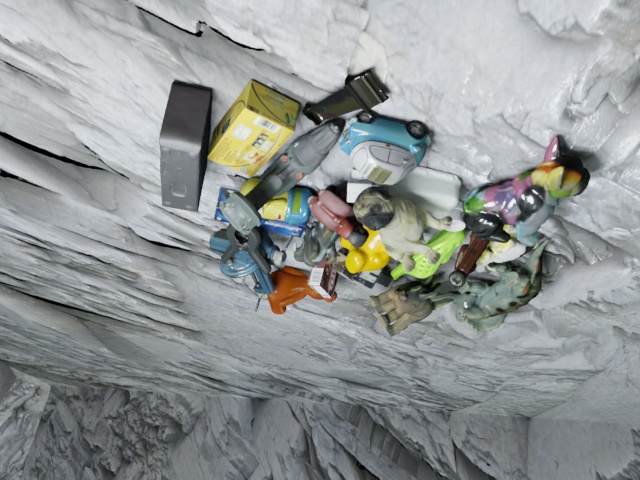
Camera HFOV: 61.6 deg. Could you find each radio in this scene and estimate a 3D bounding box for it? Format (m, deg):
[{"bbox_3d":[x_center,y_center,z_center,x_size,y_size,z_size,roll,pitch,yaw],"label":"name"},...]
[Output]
[{"bbox_3d":[-0.242,-0.156,0.966,0.073,0.131,0.229,9,151,-9],"label":"radio"}]

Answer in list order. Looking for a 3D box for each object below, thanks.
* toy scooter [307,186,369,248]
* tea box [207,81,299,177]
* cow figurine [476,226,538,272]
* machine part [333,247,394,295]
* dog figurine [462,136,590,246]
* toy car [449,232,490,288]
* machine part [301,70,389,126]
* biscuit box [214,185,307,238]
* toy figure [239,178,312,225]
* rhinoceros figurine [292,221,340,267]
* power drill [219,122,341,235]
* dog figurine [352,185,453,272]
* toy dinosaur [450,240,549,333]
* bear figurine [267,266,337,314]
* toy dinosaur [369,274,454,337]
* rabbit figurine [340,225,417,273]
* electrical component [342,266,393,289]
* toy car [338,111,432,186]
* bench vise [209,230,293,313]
[{"bbox_3d":[0.035,-0.063,1.075,0.135,0.184,0.075,33,113,-12],"label":"toy scooter"},{"bbox_3d":[-0.120,-0.190,0.946,0.098,0.068,0.169,22,148,-26],"label":"tea box"},{"bbox_3d":[0.413,0.024,1.236,0.098,0.068,0.167,11,152,-21],"label":"cow figurine"},{"bbox_3d":[0.114,0.081,1.383,0.079,0.079,0.243,-18,142,36],"label":"machine part"},{"bbox_3d":[0.378,-0.092,0.994,0.192,0.108,0.219,8,147,3],"label":"dog figurine"},{"bbox_3d":[0.335,0.020,1.167,0.053,0.089,0.202,33,130,15],"label":"toy car"},{"bbox_3d":[0.038,-0.227,0.881,0.139,0.039,0.084,-14,150,30],"label":"machine part"},{"bbox_3d":[-0.128,-0.061,1.190,0.203,0.059,0.062,11,151,-10],"label":"biscuit box"},{"bbox_3d":[-0.081,-0.080,1.129,0.180,0.089,0.082,3,141,-12],"label":"toy figure"},{"bbox_3d":[-0.003,-0.004,1.220,0.073,0.112,0.190,4,142,-31],"label":"rhinoceros figurine"},{"bbox_3d":[-0.077,-0.111,0.963,0.086,0.207,0.232,43,150,-12],"label":"power drill"},{"bbox_3d":[0.127,-0.034,1.022,0.190,0.121,0.172,27,154,-19],"label":"dog figurine"},{"bbox_3d":[0.476,0.127,1.365,0.192,0.131,0.405,9,149,-31],"label":"toy dinosaur"},{"bbox_3d":[-0.043,0.131,1.469,0.196,0.120,0.131,-2,154,4],"label":"bear figurine"},{"bbox_3d":[0.247,0.167,1.401,0.199,0.105,0.471,-26,164,6],"label":"toy dinosaur"},{"bbox_3d":[0.142,-0.009,1.185,0.162,0.122,0.173,11,133,-14],"label":"rabbit figurine"},{"bbox_3d":[0.122,0.076,1.303,0.119,0.074,0.048,20,-169,-39],"label":"electrical component"},{"bbox_3d":[0.112,-0.151,0.939,0.161,0.103,0.109,14,149,-17],"label":"toy car"},{"bbox_3d":[-0.159,0.059,1.329,0.224,0.129,0.240,2,133,22],"label":"bench vise"}]
